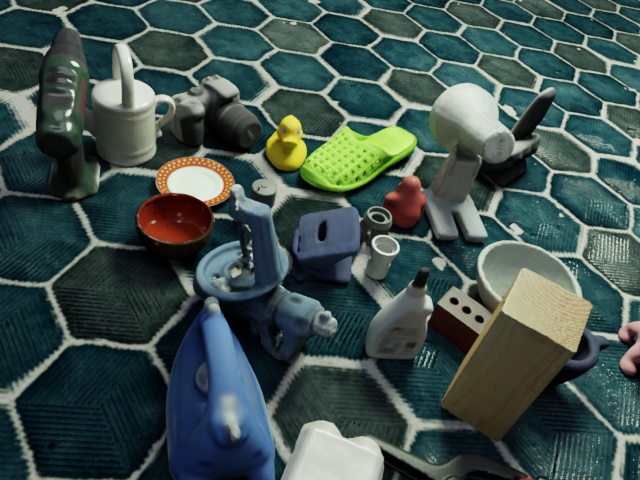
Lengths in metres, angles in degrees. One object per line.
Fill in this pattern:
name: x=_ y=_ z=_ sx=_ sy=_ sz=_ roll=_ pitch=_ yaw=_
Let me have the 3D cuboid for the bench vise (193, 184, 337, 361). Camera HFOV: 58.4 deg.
bench vise: x=-0.063 y=0.037 z=0.732 sx=0.207 sy=0.220 sz=0.121 roll=18 pitch=44 yaw=3

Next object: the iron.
iron: x=-0.119 y=0.153 z=0.656 sx=0.119 sy=0.141 sz=0.258 roll=-4 pitch=47 yaw=-18

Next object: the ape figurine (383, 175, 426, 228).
ape figurine: x=0.152 y=-0.073 z=0.996 sx=0.078 sy=0.092 sz=0.076 roll=10 pitch=44 yaw=-5

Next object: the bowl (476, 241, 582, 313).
bowl: x=0.313 y=0.083 z=0.895 sx=0.167 sy=0.075 sz=0.167 roll=8 pitch=44 yaw=-8

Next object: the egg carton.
egg carton: x=0.009 y=0.274 z=0.621 sx=0.107 sy=0.069 sz=0.150 roll=20 pitch=44 yaw=5

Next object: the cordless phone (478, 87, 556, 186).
cordless phone: x=0.388 y=-0.213 z=1.135 sx=0.094 sy=0.185 sz=0.148 roll=37 pitch=48 yaw=22

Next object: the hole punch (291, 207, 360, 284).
hole punch: x=0.008 y=0.003 z=0.879 sx=0.101 sy=0.091 sz=0.108 roll=8 pitch=44 yaw=-7

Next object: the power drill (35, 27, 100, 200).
power drill: x=-0.382 y=-0.177 z=0.868 sx=0.076 sy=0.208 sz=0.229 roll=-2 pitch=46 yaw=-17

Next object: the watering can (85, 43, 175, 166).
watering can: x=-0.329 y=-0.224 z=0.941 sx=0.173 sy=0.194 sz=0.100 roll=-28 pitch=58 yaw=-36

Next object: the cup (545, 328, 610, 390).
cup: x=0.337 y=0.165 z=0.804 sx=0.118 sy=0.095 sz=0.091 roll=0 pitch=46 yaw=-15

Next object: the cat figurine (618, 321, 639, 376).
cat figurine: x=0.504 y=0.152 z=0.847 sx=0.067 sy=0.118 sz=0.128 roll=20 pitch=44 yaw=6

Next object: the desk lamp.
desk lamp: x=0.258 y=-0.139 z=1.004 sx=0.118 sy=0.213 sz=0.203 roll=2 pitch=45 yaw=-14

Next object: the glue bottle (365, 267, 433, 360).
glue bottle: x=0.114 y=0.096 z=0.755 sx=0.078 sy=0.173 sz=0.037 roll=5 pitch=44 yaw=-10

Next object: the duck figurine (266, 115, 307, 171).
duck figurine: x=-0.058 y=-0.191 z=1.060 sx=0.077 sy=0.086 sz=0.104 roll=4 pitch=45 yaw=-11

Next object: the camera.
camera: x=-0.184 y=-0.230 z=1.055 sx=0.136 sy=0.101 sz=0.143 roll=40 pitch=49 yaw=24
